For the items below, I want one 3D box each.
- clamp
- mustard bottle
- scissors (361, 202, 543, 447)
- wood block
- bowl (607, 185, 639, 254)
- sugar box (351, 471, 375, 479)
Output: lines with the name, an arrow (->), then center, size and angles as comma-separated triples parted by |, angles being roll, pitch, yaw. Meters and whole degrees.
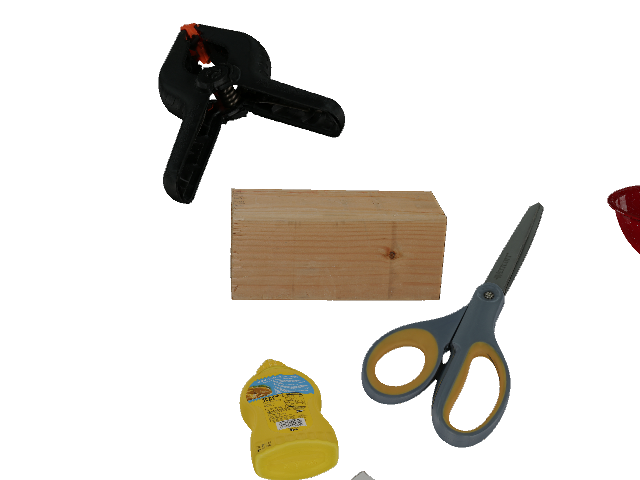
clamp -> -0.054, -0.098, 0.712 | 0.120, 0.039, 0.171 | -14, 45, -2
mustard bottle -> -0.044, 0.198, 1.248 | 0.096, 0.058, 0.192 | -8, 29, -9
scissors -> 0.084, 0.040, 0.665 | 0.096, 0.016, 0.201 | 8, 46, 10
wood block -> 0.013, 0.004, 1.067 | 0.206, 0.091, 0.090 | 1, 20, -5
bowl -> 0.359, -0.010, 1.034 | 0.162, 0.055, 0.162 | 0, 18, 0
sugar box -> 0.081, 0.258, 0.809 | 0.048, 0.093, 0.176 | -33, 37, -28
